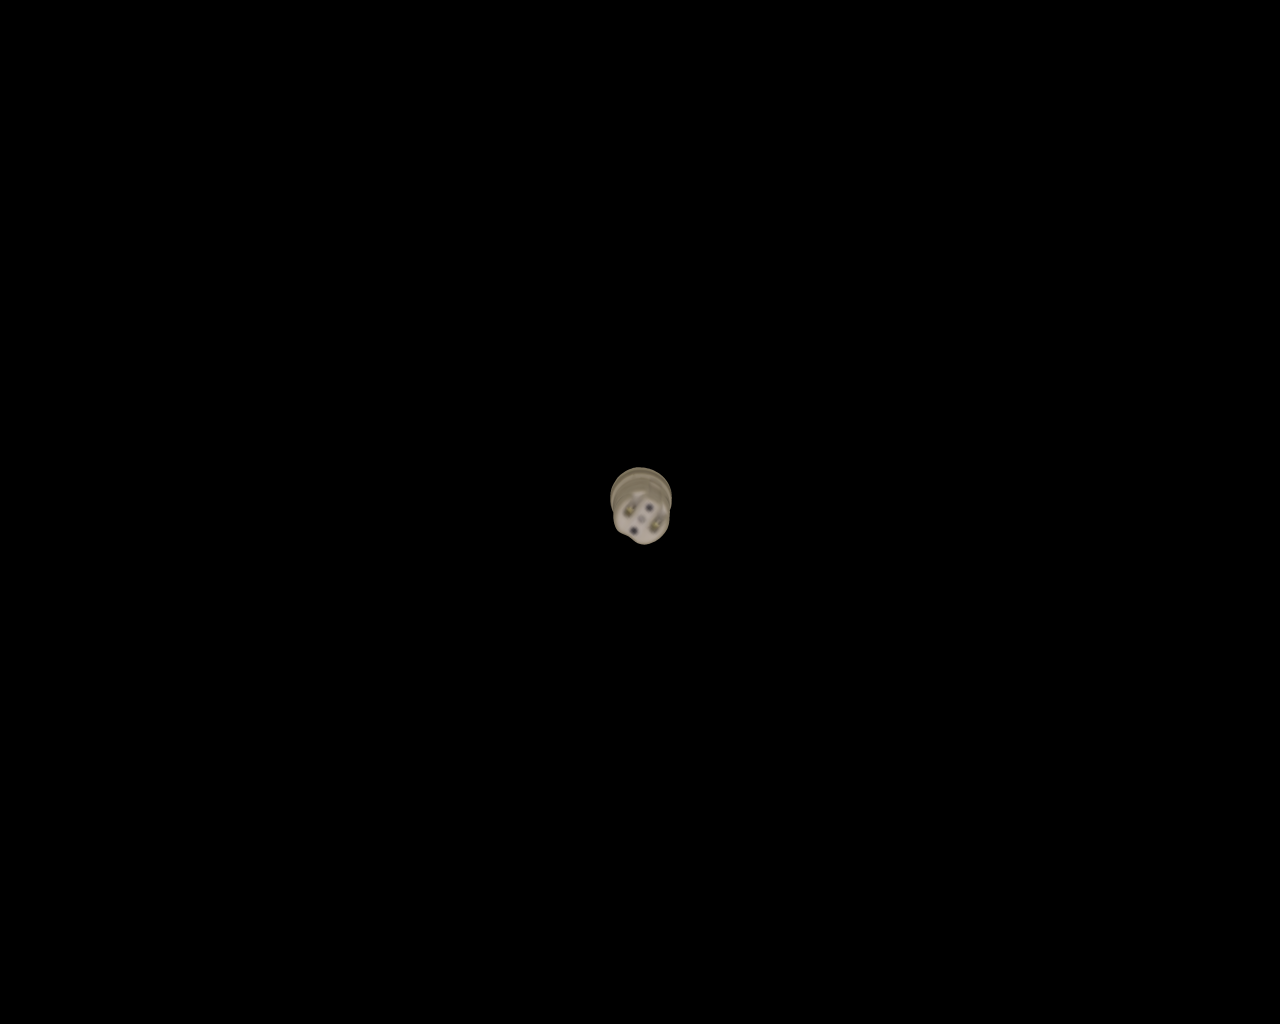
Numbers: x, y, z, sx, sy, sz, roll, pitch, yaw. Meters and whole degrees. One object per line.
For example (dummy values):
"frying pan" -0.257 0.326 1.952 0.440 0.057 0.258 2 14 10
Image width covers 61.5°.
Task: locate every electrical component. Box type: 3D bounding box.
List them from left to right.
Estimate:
"electrical component" 0.001 -0.003 0.650 0.040 0.040 0.046 0 20 0
